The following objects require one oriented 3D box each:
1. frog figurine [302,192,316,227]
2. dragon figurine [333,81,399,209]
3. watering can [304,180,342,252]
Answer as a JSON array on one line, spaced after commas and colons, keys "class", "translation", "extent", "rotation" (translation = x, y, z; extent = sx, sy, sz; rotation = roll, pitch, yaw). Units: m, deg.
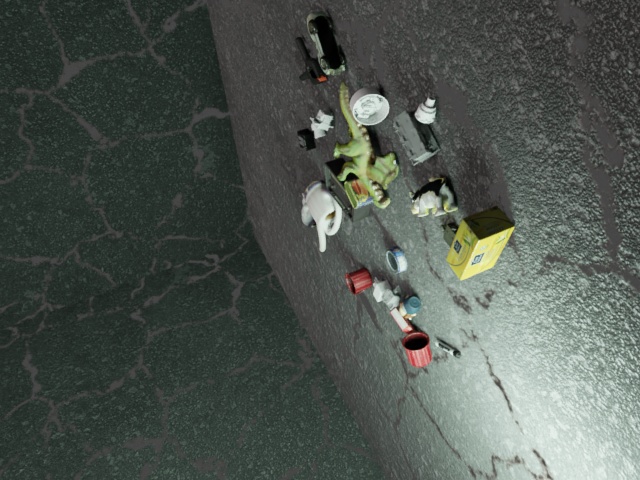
[{"class": "frog figurine", "translation": [-0.047, -0.143, 2.316], "extent": [0.161, 0.123, 0.136], "rotation": [53, 180, 14]}, {"class": "dragon figurine", "translation": [0.155, -0.265, 1.568], "extent": [0.245, 0.124, 0.401], "rotation": [30, 143, 40]}, {"class": "watering can", "translation": [0.007, -0.109, 2.161], "extent": [0.228, 0.104, 0.340], "rotation": [62, 153, 24]}]
